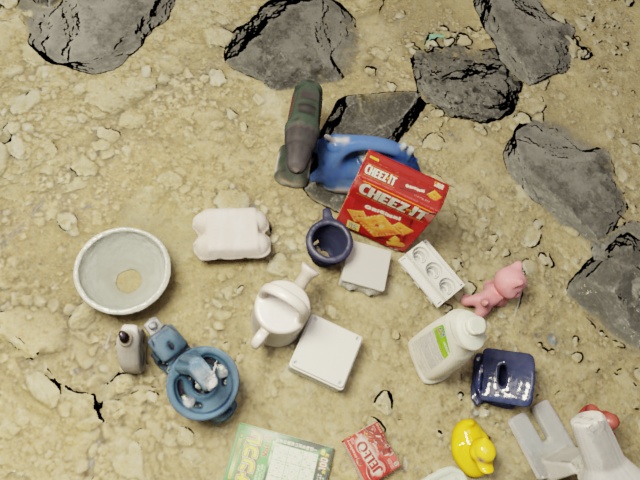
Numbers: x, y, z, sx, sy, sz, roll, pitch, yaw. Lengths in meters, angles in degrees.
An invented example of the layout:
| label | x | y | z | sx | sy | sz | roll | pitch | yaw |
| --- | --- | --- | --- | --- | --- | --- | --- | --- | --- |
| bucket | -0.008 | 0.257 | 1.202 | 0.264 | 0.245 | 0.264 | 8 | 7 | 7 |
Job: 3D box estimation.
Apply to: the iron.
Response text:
| label | x | y | z | sx | sy | sz | roll | pitch | yaw |
| --- | --- | --- | --- | --- | --- | --- | --- | --- | --- |
| iron | 0.109 | -0.176 | 1.201 | 0.258 | 0.141 | 0.118 | 1 | 68 | -11 |

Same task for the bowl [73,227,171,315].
| label | x | y | z | sx | sy | sz | roll | pitch | yaw |
| --- | --- | --- | --- | --- | --- | --- | --- | --- | --- |
| bowl | -0.357 | 0.065 | 1.051 | 0.167 | 0.074 | 0.167 | 4 | 68 | -9 |

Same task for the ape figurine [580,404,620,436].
| label | x | y | z | sx | sy | sz | roll | pitch | yaw |
| --- | --- | --- | --- | --- | --- | --- | --- | --- | --- |
| ape figurine | 0.538 | 0.354 | 1.100 | 0.076 | 0.092 | 0.078 | -7 | 70 | -13 |

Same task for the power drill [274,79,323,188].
| label | x | y | z | sx | sy | sz | roll | pitch | yaw |
| --- | --- | --- | --- | --- | --- | --- | --- | --- | --- |
| power drill | -0.041 | -0.191 | 1.141 | 0.075 | 0.208 | 0.229 | 10 | 67 | -7 |

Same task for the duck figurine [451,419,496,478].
| label | x | y | z | sx | sy | sz | roll | pitch | yaw |
| --- | --- | --- | --- | --- | --- | --- | --- | --- | --- |
| duck figurine | 0.288 | 0.379 | 1.045 | 0.077 | 0.086 | 0.104 | -6 | 70 | -13 |

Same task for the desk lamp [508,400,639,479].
| label | x | y | z | sx | sy | sz | roll | pitch | yaw |
| --- | --- | --- | --- | --- | --- | --- | --- | --- | --- |
| desk lamp | 0.459 | 0.385 | 1.006 | 0.118 | 0.213 | 0.203 | -22 | 74 | -18 |

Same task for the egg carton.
| label | x | y | z | sx | sy | sz | roll | pitch | yaw |
| --- | --- | --- | --- | --- | --- | --- | --- | --- | --- |
| egg carton | -0.172 | -0.010 | 1.119 | 0.150 | 0.069 | 0.107 | -3 | 69 | -12 |

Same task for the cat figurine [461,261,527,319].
| label | x | y | z | sx | sy | sz | roll | pitch | yaw |
| --- | --- | --- | --- | --- | --- | --- | --- | --- | --- |
| cat figurine | 0.362 | 0.101 | 1.152 | 0.128 | 0.117 | 0.067 | -32 | 77 | -20 |

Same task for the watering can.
| label | x | y | z | sx | sy | sz | roll | pitch | yaw |
| --- | --- | --- | --- | --- | --- | --- | --- | --- | --- |
| watering can | -0.066 | 0.116 | 1.022 | 0.101 | 0.194 | 0.173 | 15 | 67 | -4 |

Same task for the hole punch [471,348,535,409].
| label | x | y | z | sx | sy | sz | roll | pitch | yaw |
| --- | --- | --- | --- | --- | --- | --- | --- | --- | --- |
| hole punch | 0.349 | 0.267 | 1.099 | 0.101 | 0.091 | 0.109 | 14 | 67 | -5 |

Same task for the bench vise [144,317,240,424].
| label | x | y | z | sx | sy | sz | roll | pitch | yaw |
| --- | --- | --- | --- | --- | --- | --- | --- | --- | --- |
| bench vise | -0.223 | 0.214 | 0.938 | 0.207 | 0.219 | 0.121 | 29 | 66 | 2 |

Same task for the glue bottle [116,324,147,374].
| label | x | y | z | sx | sy | sz | roll | pitch | yaw |
| --- | --- | --- | --- | --- | --- | --- | --- | --- | --- |
| glue bottle | -0.319 | 0.175 | 0.961 | 0.037 | 0.173 | 0.078 | 3 | 68 | -9 |

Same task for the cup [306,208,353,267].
| label | x | y | z | sx | sy | sz | roll | pitch | yaw |
| --- | --- | --- | --- | --- | --- | --- | --- | --- | --- |
| cup | 0.010 | 0.004 | 1.135 | 0.092 | 0.095 | 0.118 | -1 | 69 | -11 |
